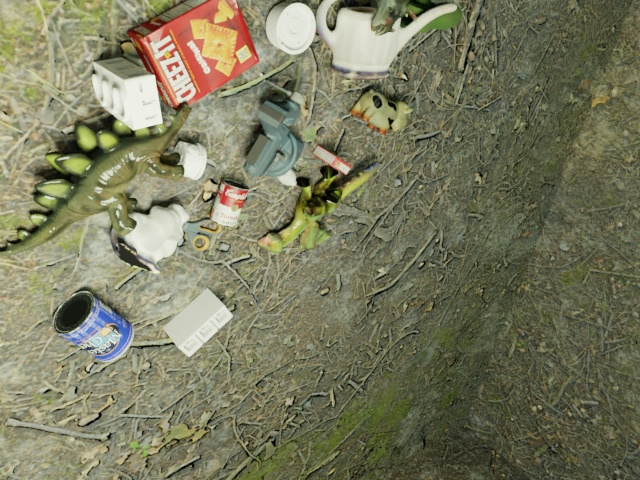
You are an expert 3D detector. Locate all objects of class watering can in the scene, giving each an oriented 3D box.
[{"bbox_3d":[0.155,-0.500,1.266,0.348,0.106,0.219,1,126,-12],"label":"watering can"}]

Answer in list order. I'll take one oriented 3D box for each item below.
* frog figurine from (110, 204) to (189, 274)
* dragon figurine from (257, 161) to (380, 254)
[{"bbox_3d":[-0.369,-0.019,1.123,0.136,0.121,0.163,39,55,-23],"label":"frog figurine"},{"bbox_3d":[0.005,-0.074,1.480,0.414,0.124,0.237,-24,148,-30],"label":"dragon figurine"}]
